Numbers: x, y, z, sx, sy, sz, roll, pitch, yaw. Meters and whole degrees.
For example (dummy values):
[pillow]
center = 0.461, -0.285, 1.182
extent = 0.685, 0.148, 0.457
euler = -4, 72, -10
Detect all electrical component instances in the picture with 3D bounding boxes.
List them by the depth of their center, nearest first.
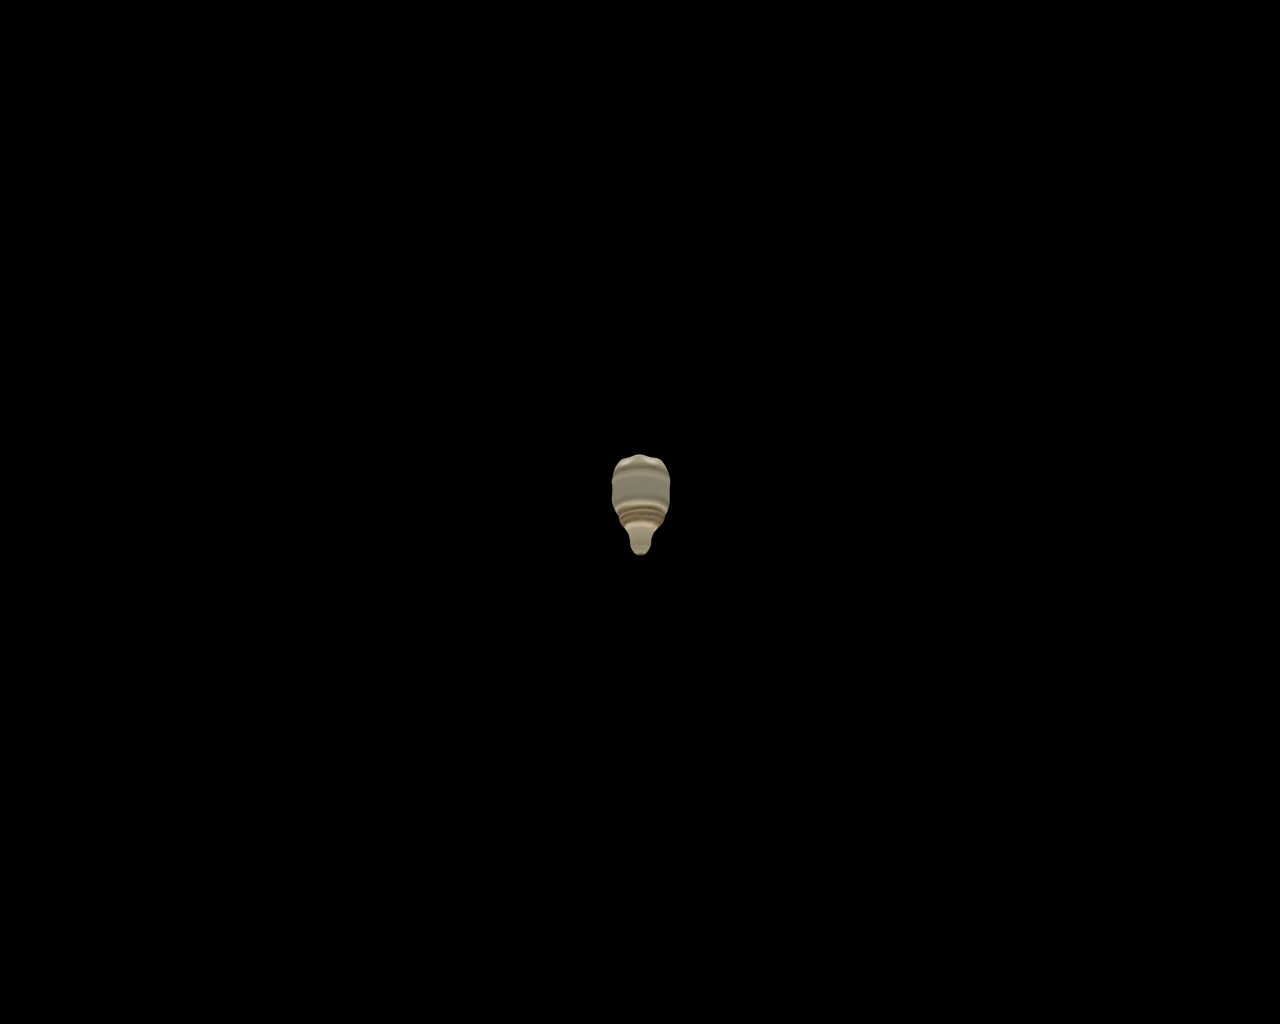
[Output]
[electrical component]
center = 0.001, -0.003, 0.650
extent = 0.035, 0.061, 0.035
euler = 0, -22, 0
